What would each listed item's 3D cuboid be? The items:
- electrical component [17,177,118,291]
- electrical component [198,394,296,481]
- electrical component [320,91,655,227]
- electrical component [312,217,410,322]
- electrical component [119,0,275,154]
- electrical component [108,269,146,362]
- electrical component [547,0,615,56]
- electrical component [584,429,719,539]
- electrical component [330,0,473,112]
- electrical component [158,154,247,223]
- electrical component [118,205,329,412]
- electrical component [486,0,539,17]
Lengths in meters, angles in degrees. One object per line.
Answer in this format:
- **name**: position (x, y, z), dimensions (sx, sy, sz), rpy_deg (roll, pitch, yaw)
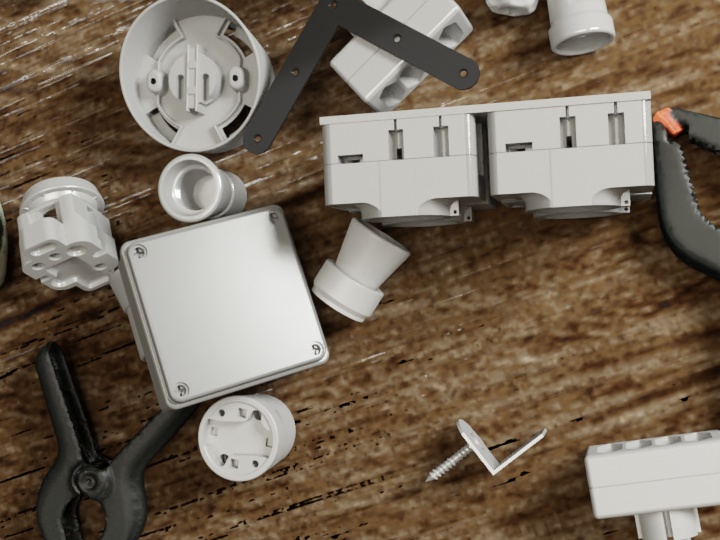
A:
- **electrical component**: position (-0.203, -0.027, 0.741), dimensions (0.058, 0.078, 0.057), rpy_deg (-23, 62, 12)
- **electrical component**: position (-0.073, 0.109, 0.717), dimensions (0.055, 0.047, 0.055), rpy_deg (0, 89, 14)
- **electrical component**: position (0.080, -0.062, 0.653), dimensions (0.186, 0.105, 0.060), rpy_deg (-3, 88, 14)
- **electrical component**: position (0.000, 0.000, 0.703), dimensions (0.045, 0.045, 0.055), rpy_deg (34, 97, 12)
- **electrical component**: position (-0.107, -0.127, 0.722), dimensions (0.099, 0.064, 0.099), rpy_deg (0, 88, 14)
- **electrical component**: position (-0.145, 0.025, 0.740), dimensions (0.044, 0.044, 0.065), rpy_deg (-33, 77, 11)
- **electrical component**: position (0.137, -0.164, 0.676), dimensions (0.040, 0.040, 0.046), rpy_deg (-10, 80, 13)
- **electrical component**: position (0.185, 0.142, 0.653), dimensions (0.083, 0.047, 0.075), rpy_deg (-10, 86, 13)
- **electrical component**: position (0.015, -0.159, 0.701), dimensions (0.083, 0.047, 0.075), rpy_deg (-44, 75, 9)
- **electrical component**: position (-0.102, -0.051, 0.718), dimensions (0.044, 0.065, 0.044), rpy_deg (0, 88, 14)
- **electrical component**: position (-0.090, 0.025, 0.696), dimensions (0.109, 0.056, 0.108), rpy_deg (-16, 83, -19)
- **electrical component**: position (0.100, -0.196, 0.688), dimensions (0.035, 0.035, 0.061), rpy_deg (7, 88, 14)
